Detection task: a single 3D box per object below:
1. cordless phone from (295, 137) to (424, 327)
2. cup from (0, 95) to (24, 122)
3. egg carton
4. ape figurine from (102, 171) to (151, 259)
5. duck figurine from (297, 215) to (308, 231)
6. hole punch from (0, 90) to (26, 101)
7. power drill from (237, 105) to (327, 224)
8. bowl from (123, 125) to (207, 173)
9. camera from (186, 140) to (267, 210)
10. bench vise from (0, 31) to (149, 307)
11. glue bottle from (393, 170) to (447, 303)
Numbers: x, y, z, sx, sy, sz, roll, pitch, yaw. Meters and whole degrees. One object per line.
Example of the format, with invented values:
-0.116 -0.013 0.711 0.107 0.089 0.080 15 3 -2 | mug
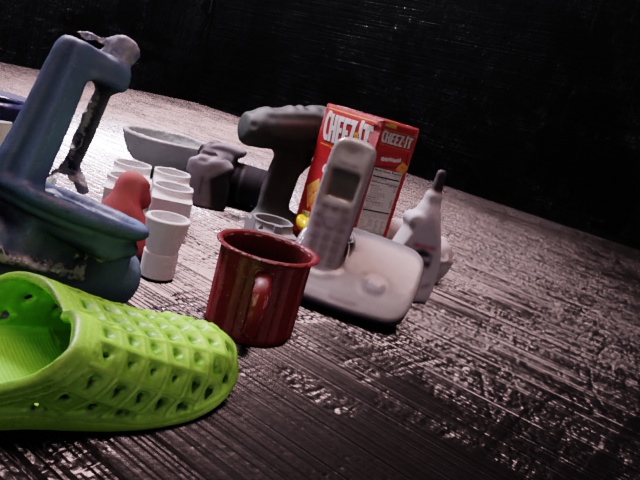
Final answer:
0.050 -0.010 0.628 0.147 0.185 0.094 18 13 7 | cordless phone
-0.475 -0.163 0.835 0.092 0.095 0.117 11 14 -20 | cup
0.126 0.012 0.880 0.108 0.069 0.149 3 18 -42 | egg carton
-0.203 -0.028 0.609 0.077 0.092 0.076 24 16 32 | ape figurine
0.007 0.003 0.742 0.104 0.086 0.078 21 14 20 | duck figurine
-0.502 -0.184 0.902 0.109 0.091 0.101 10 14 -22 | hole punch
-0.034 -0.121 0.931 0.230 0.208 0.075 6 16 -35 | power drill
-0.295 -0.162 1.089 0.167 0.075 0.167 15 13 -3 | bowl
-0.149 -0.108 0.979 0.137 0.101 0.143 15 13 -3 | camera
-0.190 -0.038 0.385 0.121 0.220 0.208 19 14 12 | bench vise
0.128 -0.006 0.729 0.078 0.173 0.037 9 15 -27 | glue bottle
